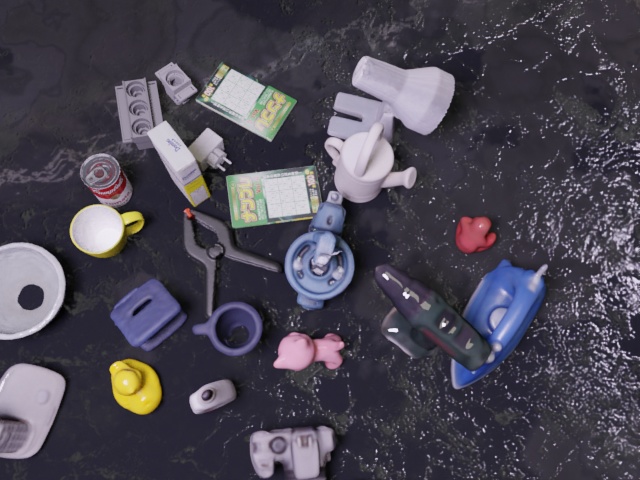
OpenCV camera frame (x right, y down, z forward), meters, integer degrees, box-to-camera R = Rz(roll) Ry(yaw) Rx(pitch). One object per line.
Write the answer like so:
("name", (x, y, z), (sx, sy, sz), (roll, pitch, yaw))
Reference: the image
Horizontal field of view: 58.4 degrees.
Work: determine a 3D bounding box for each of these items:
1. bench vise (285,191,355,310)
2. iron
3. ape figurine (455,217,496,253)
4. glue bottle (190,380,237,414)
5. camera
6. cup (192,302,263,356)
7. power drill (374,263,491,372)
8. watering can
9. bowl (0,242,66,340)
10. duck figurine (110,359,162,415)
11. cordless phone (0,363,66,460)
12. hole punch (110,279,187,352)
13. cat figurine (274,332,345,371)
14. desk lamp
("bench vise", (-0.003, 0.004, 0.992), (0.121, 0.219, 0.207), (-4, 74, -6))
("iron", (0.323, 0.152, 1.019), (0.118, 0.141, 0.258), (32, 73, 5))
("ape figurine", (0.300, -0.016, 1.093), (0.076, 0.092, 0.078), (-35, 79, -14))
("glue bottle", (-0.177, 0.254, 0.927), (0.078, 0.173, 0.037), (-25, 77, -11))
("camera", (-0.041, 0.379, 0.940), (0.143, 0.101, 0.137), (-4, 74, -6))
("cup", (-0.158, 0.160, 0.997), (0.118, 0.095, 0.091), (-1, 74, -5))
("power drill", (0.171, 0.139, 0.974), (0.229, 0.208, 0.076), (36, 74, 6))
("watering can", (0.093, -0.147, 1.059), (0.173, 0.194, 0.101), (6, 73, -3))
("bowl", (-0.517, 0.094, 0.994), (0.167, 0.074, 0.167), (1, 73, -5))
("duck figurine", (-0.315, 0.245, 0.962), (0.077, 0.086, 0.104), (-38, 80, -14))
("cordless phone", (-0.484, 0.265, 0.889), (0.094, 0.185, 0.148), (15, 73, 0))
("hole punch", (-0.302, 0.128, 0.995), (0.109, 0.091, 0.101), (-42, 81, -15))
("cat figurine", (-0.018, 0.191, 0.989), (0.128, 0.117, 0.067), (-5, 74, -7))
("desk lamp", (0.129, -0.259, 1.086), (0.203, 0.213, 0.118), (13, 73, -1))
